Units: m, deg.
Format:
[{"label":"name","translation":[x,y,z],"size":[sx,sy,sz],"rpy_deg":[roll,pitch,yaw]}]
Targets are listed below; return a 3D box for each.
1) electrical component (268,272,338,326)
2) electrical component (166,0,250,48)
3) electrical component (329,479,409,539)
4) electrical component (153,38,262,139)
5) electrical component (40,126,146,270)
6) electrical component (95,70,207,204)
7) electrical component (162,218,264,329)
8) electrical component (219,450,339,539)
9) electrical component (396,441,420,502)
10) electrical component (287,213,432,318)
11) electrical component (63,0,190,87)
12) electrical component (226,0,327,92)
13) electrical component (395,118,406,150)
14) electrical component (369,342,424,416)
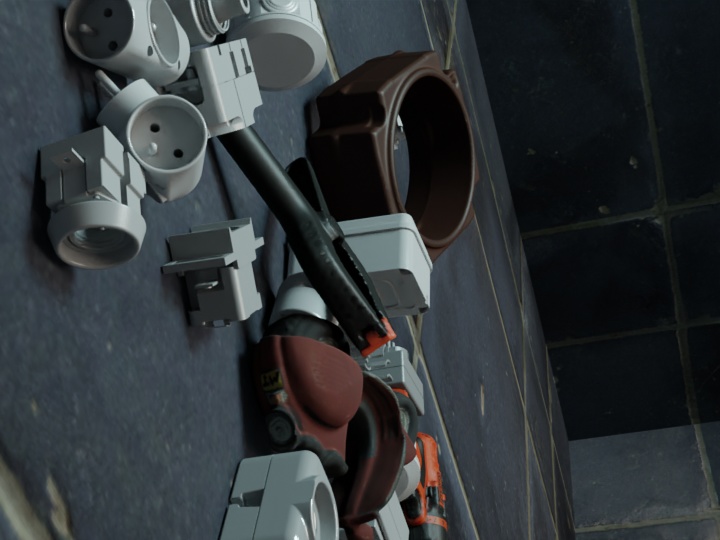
[{"label":"electrical component","translation":[-0.043,0.037,0.846],"size":[0.047,0.055,0.055],"rpy_deg":[-73,150,-55]},{"label":"electrical component","translation":[-0.106,-0.174,0.724],"size":[0.043,0.062,0.043],"rpy_deg":[-10,90,-76]},{"label":"electrical component","translation":[0.001,0.215,0.877],"size":[0.061,0.062,0.096],"rpy_deg":[-79,155,-56]},{"label":"electrical component","translation":[-0.104,-0.119,0.720],"size":[0.089,0.050,0.055],"rpy_deg":[-57,135,-71]},{"label":"electrical component","translation":[-0.134,-0.034,0.547],"size":[0.066,0.048,0.055],"rpy_deg":[57,19,-58]},{"label":"electrical component","translation":[-0.123,-0.081,0.611],"size":[0.079,0.044,0.077],"rpy_deg":[47,-13,-2]},{"label":"electrical component","translation":[-0.091,0.002,0.700],"size":[0.081,0.042,0.063],"rpy_deg":[-40,121,-74]},{"label":"electrical component","translation":[-0.050,0.167,0.708],"size":[0.095,0.059,0.053],"rpy_deg":[-80,156,-54]},{"label":"electrical component","translation":[0.011,0.161,0.920],"size":[0.051,0.080,0.080],"rpy_deg":[-90,164,-53]},{"label":"electrical component","translation":[0.000,0.000,0.921],"size":[0.078,0.113,0.057],"rpy_deg":[61,26,-53]},{"label":"electrical component","translation":[-0.136,-0.152,0.624],"size":[0.077,0.044,0.079],"rpy_deg":[3,78,-76]},{"label":"electrical component","translation":[-0.068,-0.184,0.853],"size":[0.080,0.080,0.051],"rpy_deg":[60,19,-55]},{"label":"electrical component","translation":[0.025,-0.173,1.254],"size":[0.121,0.063,0.078],"rpy_deg":[-10,90,-76]},{"label":"electrical component","translation":[0.033,0.104,1.116],"size":[0.083,0.047,0.075],"rpy_deg":[60,24,-54]}]
